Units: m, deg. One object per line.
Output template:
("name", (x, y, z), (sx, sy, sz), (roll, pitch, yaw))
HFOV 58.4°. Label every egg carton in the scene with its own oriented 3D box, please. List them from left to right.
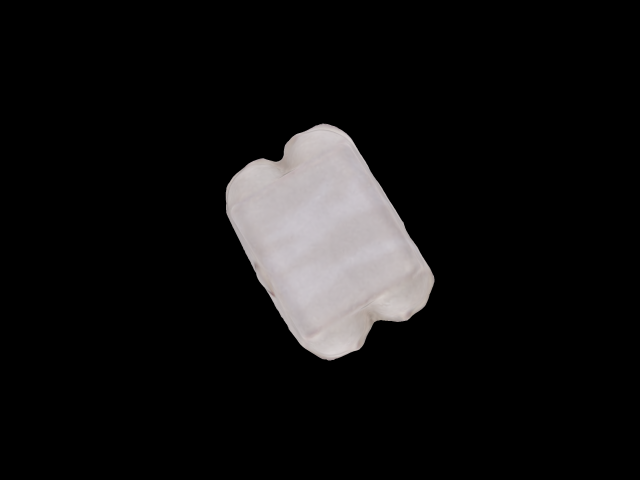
("egg carton", (0.004, 0.001, 0.400), (0.107, 0.069, 0.150), (-32, 86, -2))
